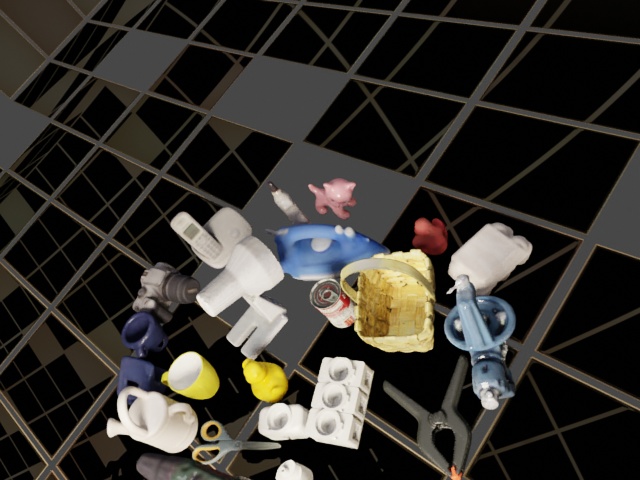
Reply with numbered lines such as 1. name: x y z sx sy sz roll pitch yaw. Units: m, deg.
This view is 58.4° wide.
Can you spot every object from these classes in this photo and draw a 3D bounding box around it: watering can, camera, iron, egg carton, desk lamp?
1. watering can: -0.350 0.366 1.166 0.173 0.195 0.100 -39 49 0
2. camera: -0.373 0.126 1.402 0.136 0.101 0.143 6 62 31
3. iron: 0.011 0.004 1.248 0.257 0.142 0.118 -6 57 25
4. egg carton: 0.325 0.037 1.103 0.150 0.070 0.107 -43 49 -3
5. desk lamp: -0.153 0.120 1.212 0.117 0.214 0.203 30 76 39

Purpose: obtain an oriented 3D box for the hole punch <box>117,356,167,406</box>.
1. hole punch: -0.406 0.324 1.294 0.108 0.091 0.101 6 62 31

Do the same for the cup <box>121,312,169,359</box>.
1. cup: -0.401 0.237 1.346 0.091 0.095 0.117 -28 50 10

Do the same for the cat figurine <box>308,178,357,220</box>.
1. cat figurine: 0.030 -0.107 1.329 0.127 0.118 0.067 14 67 35

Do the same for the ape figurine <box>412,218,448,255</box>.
1. ape figurine: 0.222 -0.014 1.179 0.077 0.092 0.076 -29 50 8

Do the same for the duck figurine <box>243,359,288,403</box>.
1. duck figurine: -0.119 0.281 1.170 0.077 0.086 0.104 -48 50 -7

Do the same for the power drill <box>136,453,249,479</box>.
1. power drill: -0.186 0.444 1.015 0.228 0.209 0.076 4 62 31

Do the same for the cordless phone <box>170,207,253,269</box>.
1. cordless phone: -0.265 -0.030 1.393 0.093 0.186 0.148 30 77 39

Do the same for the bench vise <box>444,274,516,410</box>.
1. bench vise: 0.276 0.160 0.948 0.121 0.220 0.207 -27 50 10

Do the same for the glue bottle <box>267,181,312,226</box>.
1. glue bottle: -0.076 -0.082 1.333 0.037 0.174 0.078 -41 49 -2
